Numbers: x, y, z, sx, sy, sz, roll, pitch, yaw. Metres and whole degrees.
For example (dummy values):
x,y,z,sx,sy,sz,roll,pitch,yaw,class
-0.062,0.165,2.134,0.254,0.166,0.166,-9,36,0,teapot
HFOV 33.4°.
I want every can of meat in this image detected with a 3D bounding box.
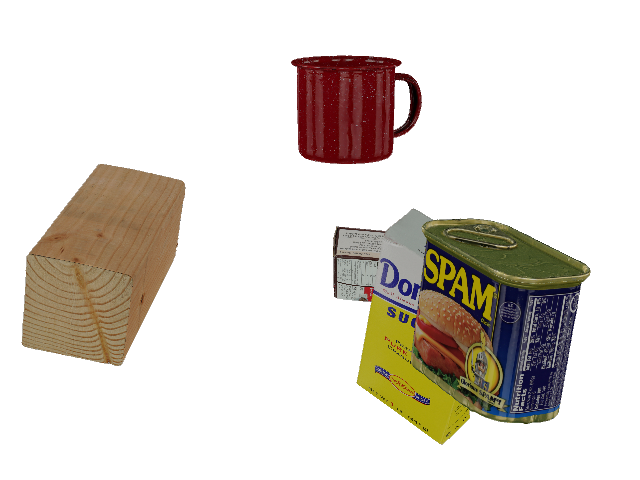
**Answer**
x,y,z,sx,sy,sz,roll,pitch,yaw,class
0.094,0.042,0.586,0.057,0.084,0.102,-3,19,-26,can of meat

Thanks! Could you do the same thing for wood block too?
x,y,z,sx,sy,sz,roll,pitch,yaw,class
-0.191,0.015,0.970,0.090,0.091,0.206,12,25,0,wood block

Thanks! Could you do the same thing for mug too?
x,y,z,sx,sy,sz,roll,pitch,yaw,class
0.032,-0.113,0.909,0.117,0.081,0.093,-7,17,-24,mug

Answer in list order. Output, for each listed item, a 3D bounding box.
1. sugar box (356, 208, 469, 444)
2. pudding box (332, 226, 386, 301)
x,y,z,sx,sy,sz,roll,pitch,yaw,class
0.083,0.070,0.820,0.093,0.176,0.048,33,52,25,sugar box
0.069,0.028,1.075,0.113,0.039,0.090,4,-32,4,pudding box
